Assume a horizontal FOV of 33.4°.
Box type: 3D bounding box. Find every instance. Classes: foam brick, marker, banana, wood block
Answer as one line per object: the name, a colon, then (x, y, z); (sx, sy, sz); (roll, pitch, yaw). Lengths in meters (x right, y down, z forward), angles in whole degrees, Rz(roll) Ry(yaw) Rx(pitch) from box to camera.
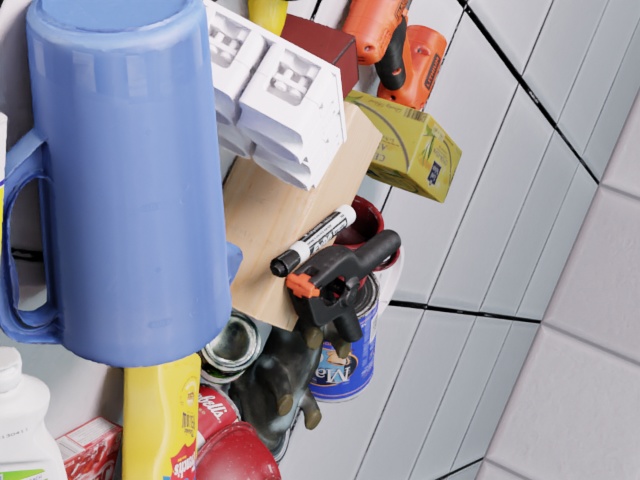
foam brick: (-0.012, -0.154, 0.924); (0.051, 0.078, 0.053); (-53, 153, -29)
marker: (-0.006, 0.001, 0.927); (0.120, 0.020, 0.020); (-39, 146, -49)
banana: (-0.024, -0.249, 0.851); (0.069, 0.037, 0.198); (-5, 116, -64)
wood block: (-0.034, -0.032, 0.980); (0.206, 0.090, 0.090); (-65, 159, -3)

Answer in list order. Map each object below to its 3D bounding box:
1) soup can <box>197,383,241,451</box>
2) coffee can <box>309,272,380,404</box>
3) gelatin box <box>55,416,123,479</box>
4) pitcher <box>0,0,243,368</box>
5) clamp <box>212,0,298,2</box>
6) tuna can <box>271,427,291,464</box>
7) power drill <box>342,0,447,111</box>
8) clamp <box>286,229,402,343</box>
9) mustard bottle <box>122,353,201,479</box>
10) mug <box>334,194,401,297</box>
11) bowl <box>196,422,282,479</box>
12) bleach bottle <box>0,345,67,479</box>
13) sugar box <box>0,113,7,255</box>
soup can: (-0.130, 0.192, 1.010); (0.102, 0.069, 0.068); (-42, 148, -46)
coffee can: (0.014, 0.103, 1.215); (0.102, 0.103, 0.140); (-49, 152, -39)
gelatin box: (-0.205, 0.196, 0.888); (0.089, 0.030, 0.073); (-24, 133, -60)
pitcher: (-0.134, -0.041, 0.698); (0.149, 0.145, 0.243); (-69, 165, -53)
clamp: (-0.042, -0.217, 0.785); (0.209, 0.036, 0.165); (5, 111, -49)
tuna can: (-0.064, 0.209, 1.192); (0.086, 0.034, 0.086); (-1, 90, -67)
power drill: (0.084, -0.231, 1.100); (0.184, 0.057, 0.187); (-66, 156, -14)
clamp: (0.017, 0.052, 1.005); (0.171, 0.039, 0.120); (-9, 115, -57)
mustard bottle: (-0.135, 0.189, 0.903); (0.096, 0.058, 0.191); (52, 37, -72)
mug: (0.028, 0.008, 1.144); (0.093, 0.117, 0.081); (-93, -170, -48)
bowl: (-0.080, 0.256, 1.007); (0.161, 0.055, 0.162); (-42, 141, -46)
bleach bottle: (-0.221, 0.182, 0.769); (0.102, 0.068, 0.251); (-15, 127, -34)
sugar box: (-0.230, 0.013, 0.618); (0.093, 0.048, 0.176); (-34, 143, -54)
